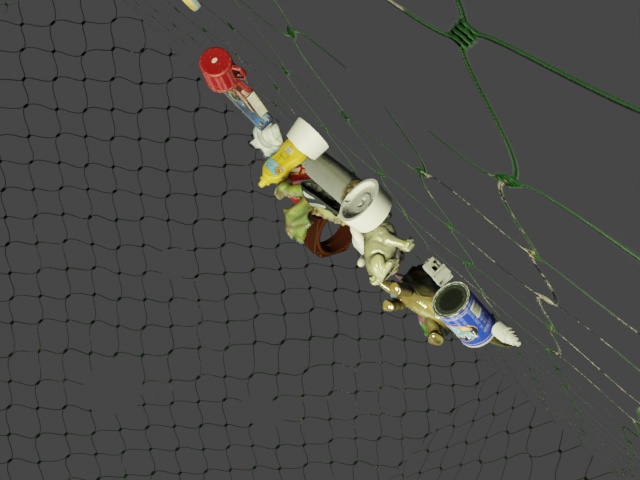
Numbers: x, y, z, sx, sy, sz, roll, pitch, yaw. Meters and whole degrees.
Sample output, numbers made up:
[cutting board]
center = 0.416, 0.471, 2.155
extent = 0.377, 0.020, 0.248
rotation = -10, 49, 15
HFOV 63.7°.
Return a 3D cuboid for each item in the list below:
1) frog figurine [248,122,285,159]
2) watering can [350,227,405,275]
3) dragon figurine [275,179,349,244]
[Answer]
[frog figurine]
center = -0.172, -0.372, 1.816
extent = 0.138, 0.124, 0.156
rotation = 53, 145, 10
[watering can]
center = 0.173, 0.032, 1.635
extent = 0.222, 0.103, 0.355
rotation = 42, -156, -22
[dragon figurine]
center = 0.005, -0.080, 1.598
extent = 0.416, 0.243, 0.120
rotation = 47, 175, 30
